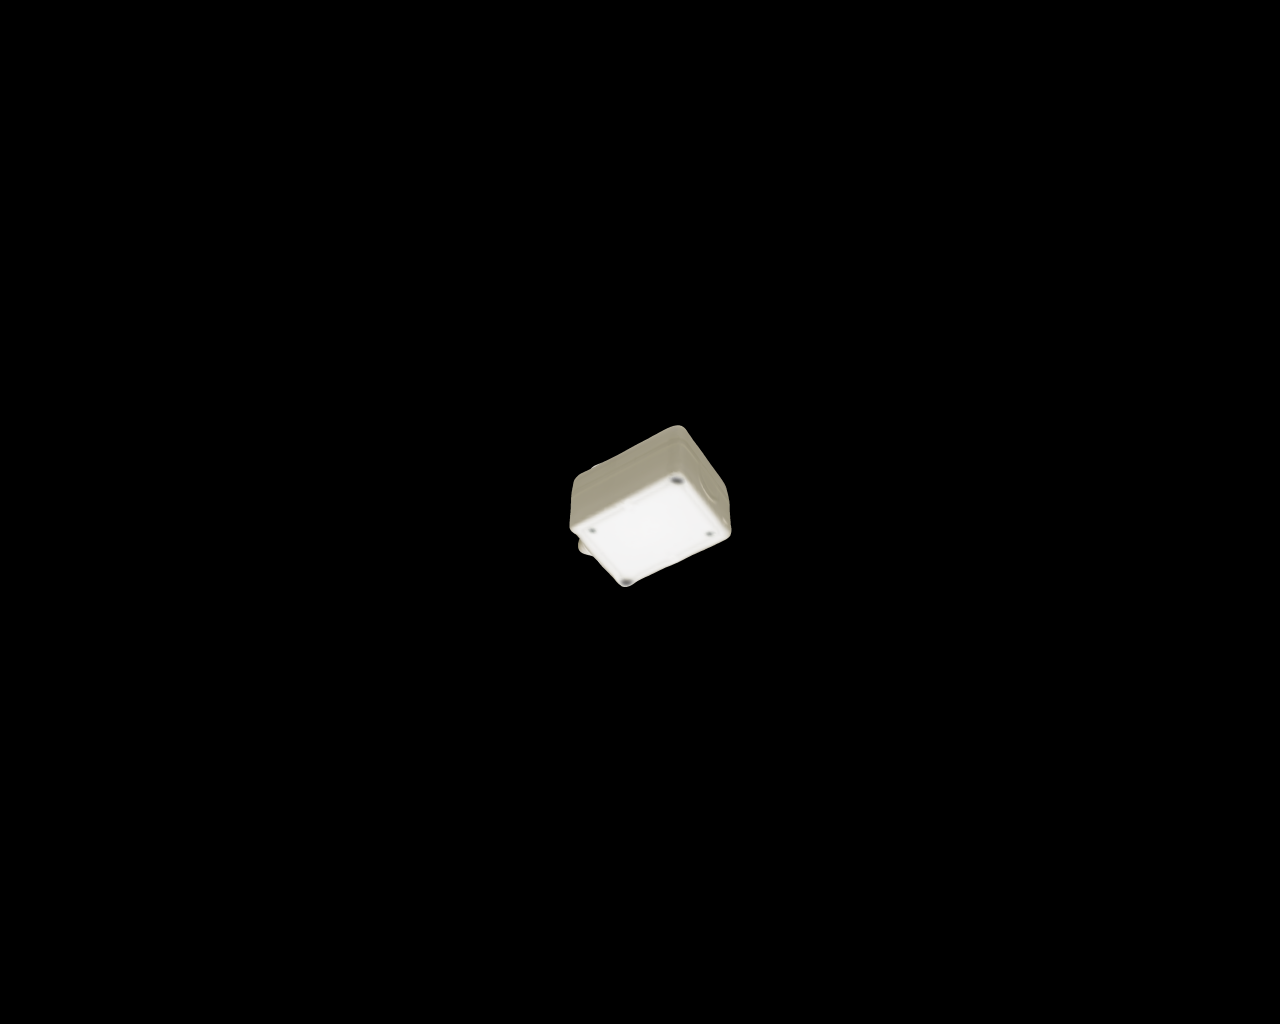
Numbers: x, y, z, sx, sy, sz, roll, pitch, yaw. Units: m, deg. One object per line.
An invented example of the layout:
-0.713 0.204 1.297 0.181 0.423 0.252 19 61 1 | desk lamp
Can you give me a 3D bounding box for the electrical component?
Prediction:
0.001 -0.003 0.650 0.096 0.061 0.061 -27 33 19 | electrical component
